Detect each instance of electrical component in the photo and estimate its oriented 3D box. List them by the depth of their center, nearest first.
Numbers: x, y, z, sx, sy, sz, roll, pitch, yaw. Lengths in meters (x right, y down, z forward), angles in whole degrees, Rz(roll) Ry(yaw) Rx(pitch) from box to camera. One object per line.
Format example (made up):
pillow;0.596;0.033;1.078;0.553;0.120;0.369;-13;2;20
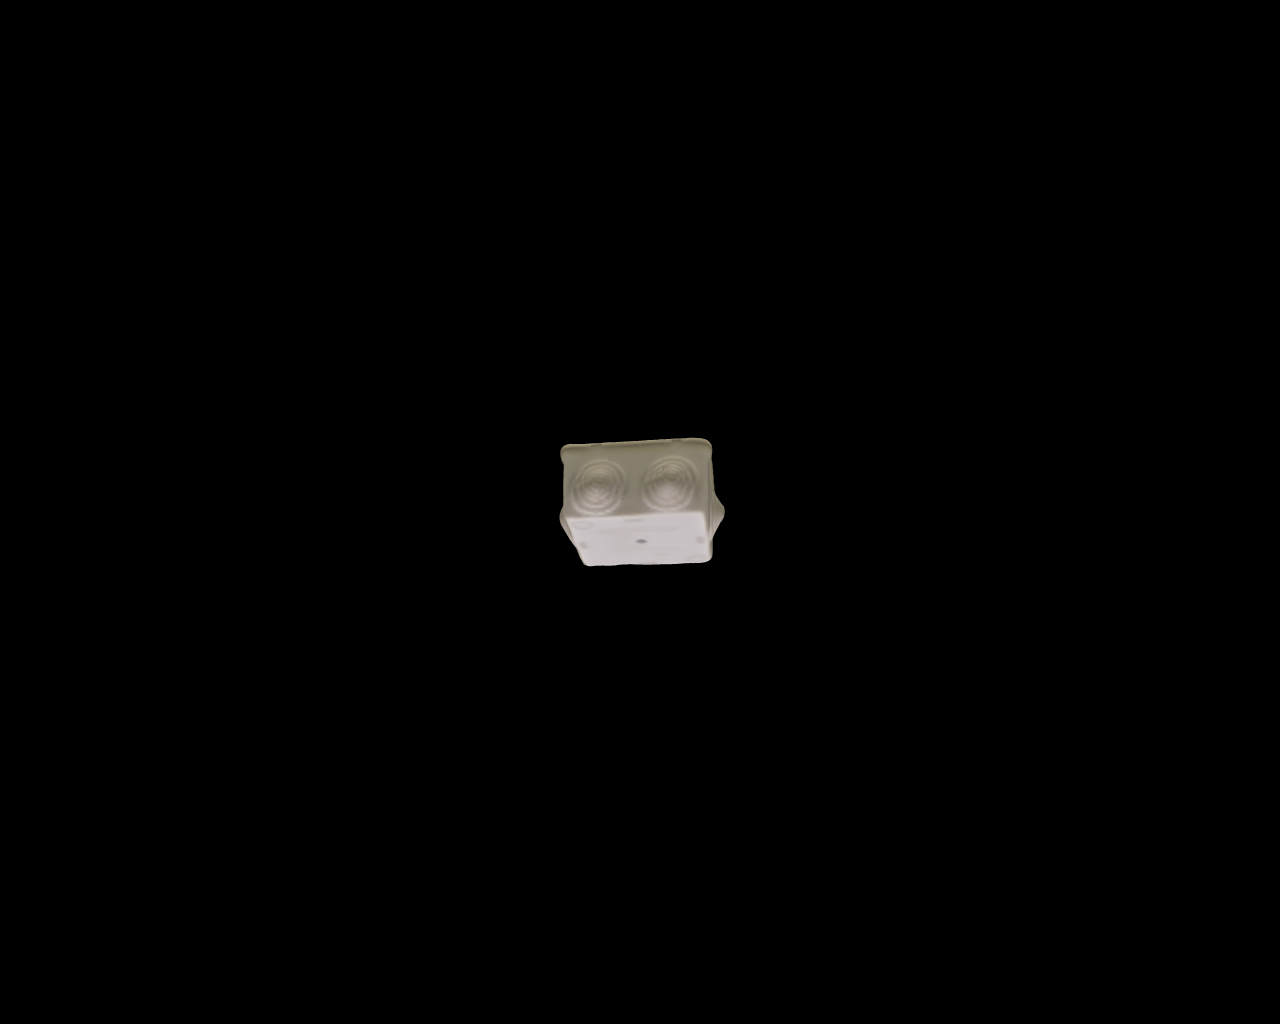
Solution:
electrical component;0.001;-0.003;0.650;0.100;0.048;0.099;-2;-23;5
